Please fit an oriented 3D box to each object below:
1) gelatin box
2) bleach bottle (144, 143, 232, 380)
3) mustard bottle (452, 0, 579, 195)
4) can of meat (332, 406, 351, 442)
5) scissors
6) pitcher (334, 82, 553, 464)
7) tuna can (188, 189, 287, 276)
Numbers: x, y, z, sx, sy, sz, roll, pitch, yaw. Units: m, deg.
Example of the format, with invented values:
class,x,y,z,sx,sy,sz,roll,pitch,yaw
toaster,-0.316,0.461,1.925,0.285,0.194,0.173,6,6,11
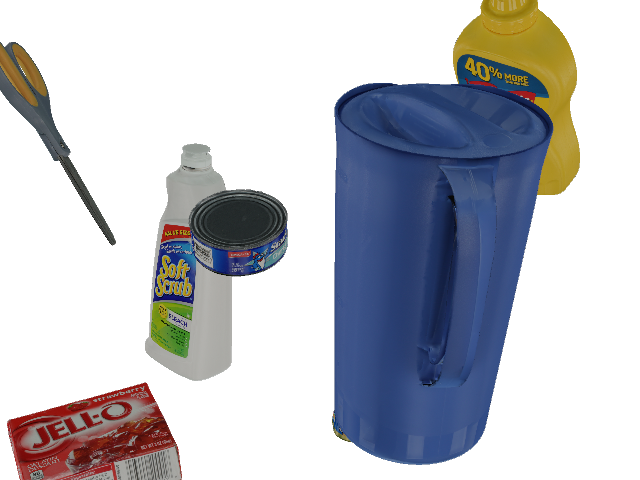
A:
class,x,y,z,sx,sy,sz,roll,pitch,yaw
gelatin box,-0.135,0.123,0.631,0.089,0.030,0.073,-13,27,-18
bleach bottle,-0.138,0.018,1.127,0.103,0.251,0.067,25,32,38
mustard bottle,0.150,-0.122,0.823,0.096,0.058,0.191,25,-31,31
can of meat,0.067,0.168,1.130,0.102,0.084,0.057,8,21,-9
scissors,-0.232,-0.094,0.936,0.016,0.201,0.096,-27,26,9
pitcher,0.070,0.029,0.694,0.145,0.243,0.149,22,33,31
tuna can,-0.071,-0.007,0.931,0.086,0.034,0.086,-1,38,0
